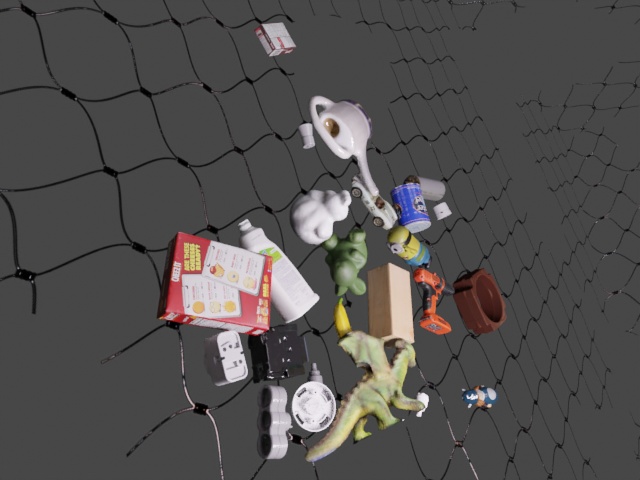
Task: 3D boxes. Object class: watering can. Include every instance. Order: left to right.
[{"bbox_3d":[0.095,-0.306,1.582,0.346,0.102,0.228,52,40,-6],"label":"watering can"}]

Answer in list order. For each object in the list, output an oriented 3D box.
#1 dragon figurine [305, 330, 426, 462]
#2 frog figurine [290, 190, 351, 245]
[{"bbox_3d":[0.104,0.341,1.236,0.412,0.120,0.246,-7,66,-38],"label":"dragon figurine"},{"bbox_3d":[0.004,-0.066,1.312,0.122,0.157,0.140,19,56,-40],"label":"frog figurine"}]
